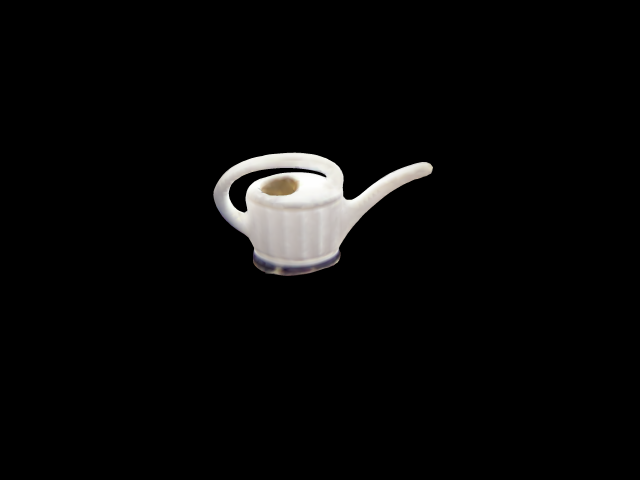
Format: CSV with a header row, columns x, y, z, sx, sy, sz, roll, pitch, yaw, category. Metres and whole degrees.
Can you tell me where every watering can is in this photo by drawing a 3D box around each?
x,y,z,sx,sy,sz,roll,pitch,yaw,category
0.003,-0.043,0.850,0.348,0.219,0.106,0,38,0,watering can
